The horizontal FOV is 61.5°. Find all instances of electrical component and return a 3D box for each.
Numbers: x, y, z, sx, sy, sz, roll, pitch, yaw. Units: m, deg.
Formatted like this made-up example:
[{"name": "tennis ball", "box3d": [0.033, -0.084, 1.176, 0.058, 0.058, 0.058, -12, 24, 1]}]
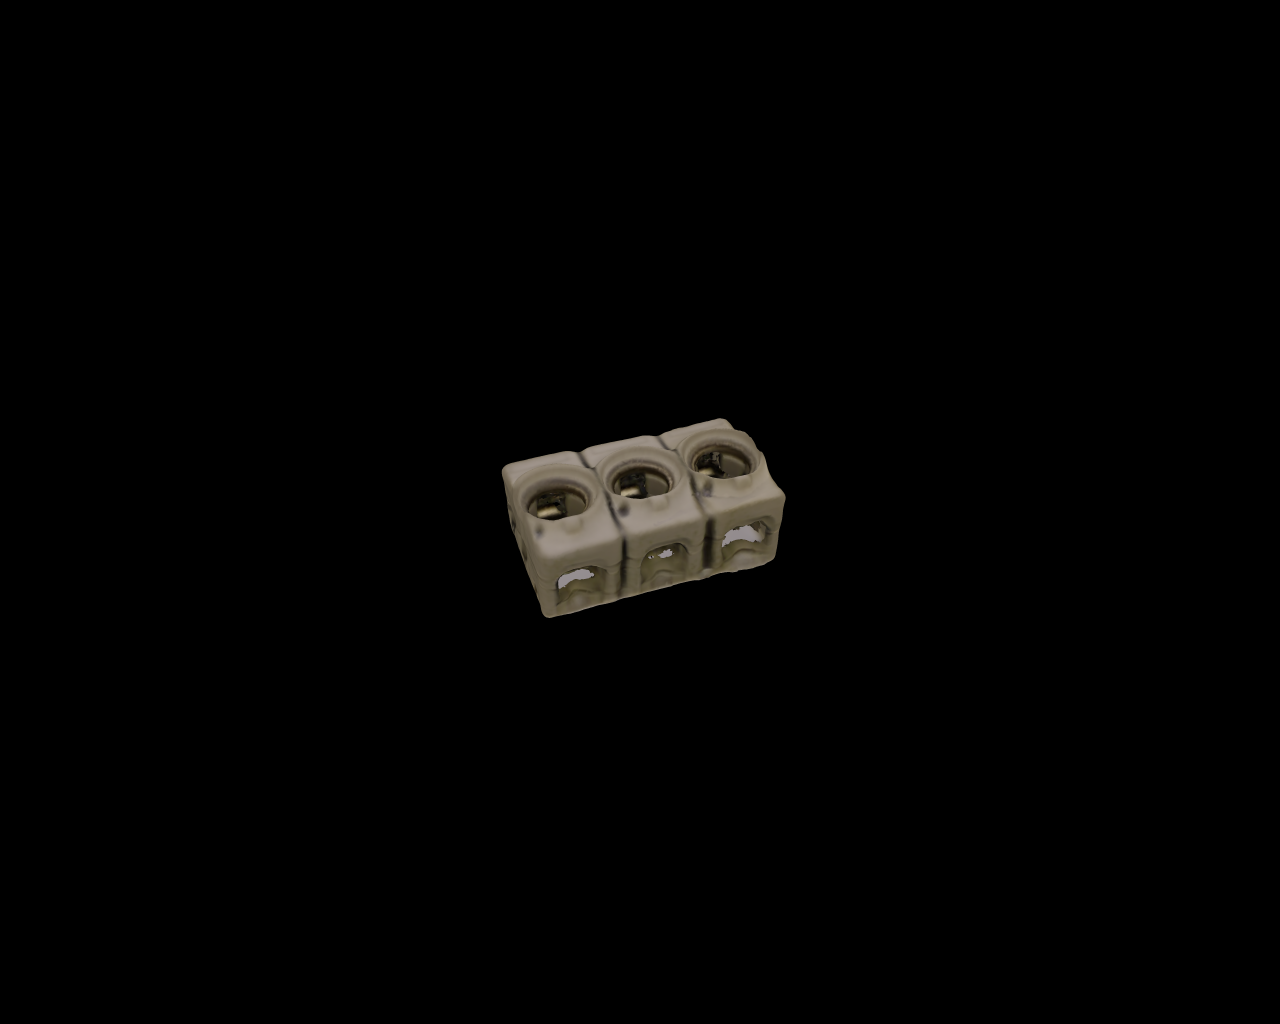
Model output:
[{"name": "electrical component", "box3d": [0.001, -0.003, 0.650, 0.150, 0.061, 0.090, -14, 44, -15]}]
